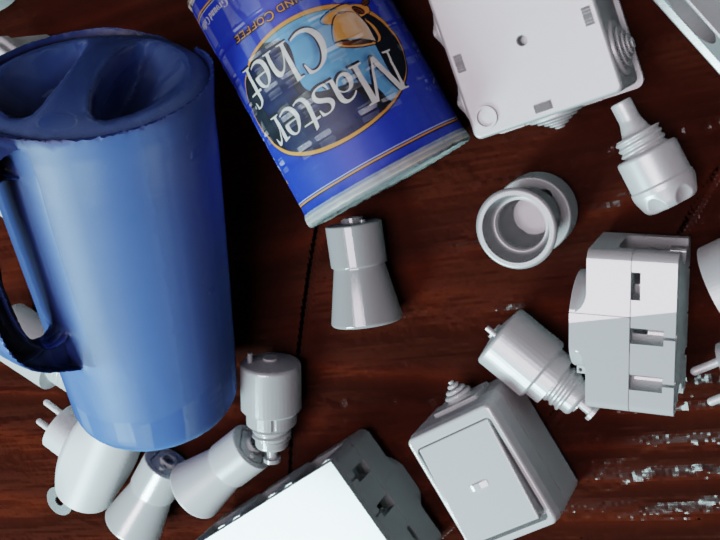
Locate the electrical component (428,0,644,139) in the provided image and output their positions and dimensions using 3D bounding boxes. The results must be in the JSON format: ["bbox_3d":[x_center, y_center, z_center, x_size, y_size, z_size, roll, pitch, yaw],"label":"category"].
[{"bbox_3d":[0.092,-0.123,0.571,0.100,0.048,0.099,-16,98,28],"label":"electrical component"}]

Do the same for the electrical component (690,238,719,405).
[{"bbox_3d":[0.212,0.048,0.565,0.074,0.052,0.138,-29,92,29],"label":"electrical component"}]

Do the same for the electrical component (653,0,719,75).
[{"bbox_3d":[0.181,-0.141,0.515,0.063,0.079,0.121,-41,86,6],"label":"electrical component"}]

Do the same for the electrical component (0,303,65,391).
[{"bbox_3d":[-0.224,0.063,0.777,0.081,0.043,0.043,30,115,14],"label":"electrical component"}]

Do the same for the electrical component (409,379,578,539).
[{"bbox_3d":[0.075,0.111,0.642,0.062,0.061,0.096,-30,91,29],"label":"electrical component"}]

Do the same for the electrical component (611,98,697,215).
[{"bbox_3d":[0.152,-0.062,0.570,0.035,0.035,0.061,-27,90,29],"label":"electrical component"}]

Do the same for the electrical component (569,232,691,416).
[{"bbox_3d":[0.148,0.028,0.589,0.056,0.050,0.089,4,107,24],"label":"electrical component"}]

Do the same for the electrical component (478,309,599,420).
[{"bbox_3d":[0.105,0.057,0.624,0.078,0.040,0.040,40,117,9],"label":"electrical component"}]

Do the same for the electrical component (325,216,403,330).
[{"bbox_3d":[0.000,0.000,0.656,0.044,0.044,0.065,-4,98,26],"label":"electrical component"}]

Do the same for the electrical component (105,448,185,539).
[{"bbox_3d":[-0.150,0.160,0.774,0.044,0.044,0.065,35,112,12],"label":"electrical component"}]

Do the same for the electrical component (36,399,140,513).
[{"bbox_3d":[-0.204,0.125,0.786,0.079,0.043,0.077,33,116,13],"label":"electrical component"}]

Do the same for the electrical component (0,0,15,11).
[{"bbox_3d":[-0.267,-0.211,0.703,0.099,0.064,0.099,7,108,23],"label":"electrical component"}]

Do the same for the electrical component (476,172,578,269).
[{"bbox_3d":[0.094,-0.029,0.595,0.045,0.055,0.045,7,108,23],"label":"electrical component"}]

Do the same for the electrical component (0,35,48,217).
[{"bbox_3d":[-0.207,-0.083,0.718,0.109,0.056,0.108,37,117,11],"label":"electrical component"}]

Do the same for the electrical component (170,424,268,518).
[{"bbox_3d":[-0.093,0.136,0.740,0.065,0.044,0.044,-39,87,24],"label":"electrical component"}]

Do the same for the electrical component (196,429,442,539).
[{"bbox_3d":[-0.032,0.182,0.712,0.150,0.062,0.089,-36,88,29],"label":"electrical component"}]

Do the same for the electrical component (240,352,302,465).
[{"bbox_3d":[-0.059,0.090,0.710,0.040,0.040,0.078,8,108,23],"label":"electrical component"}]
